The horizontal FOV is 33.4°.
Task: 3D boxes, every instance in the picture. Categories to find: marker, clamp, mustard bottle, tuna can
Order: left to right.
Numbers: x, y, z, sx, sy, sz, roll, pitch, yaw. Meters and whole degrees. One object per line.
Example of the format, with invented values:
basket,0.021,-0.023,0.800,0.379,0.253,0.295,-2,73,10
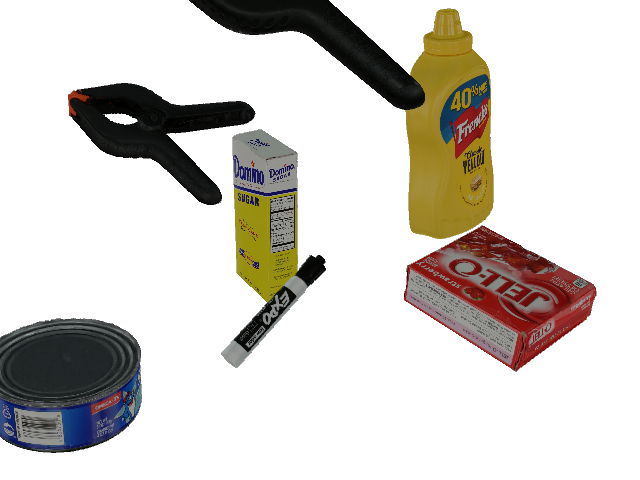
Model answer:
tuna can,-0.141,0.078,0.587,0.086,0.034,0.086,1,27,-1
clamp,-0.146,-0.109,0.994,0.171,0.120,0.039,26,-41,3
marker,-0.038,0.058,0.910,0.020,0.121,0.020,39,-16,13
clamp,-0.013,-0.172,0.756,0.210,0.164,0.036,5,-28,-9
mustard bottle,0.113,-0.104,0.927,0.058,0.192,0.096,16,32,39

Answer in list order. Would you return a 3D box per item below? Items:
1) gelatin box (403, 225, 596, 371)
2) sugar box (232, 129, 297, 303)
gelatin box,0.107,0.031,0.639,0.073,0.030,0.089,-26,44,-37
sugar box,-0.063,-0.027,1.206,0.048,0.176,0.093,-15,28,-25
